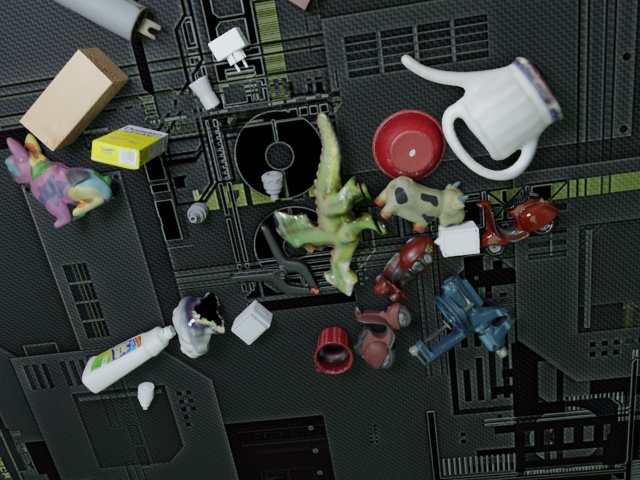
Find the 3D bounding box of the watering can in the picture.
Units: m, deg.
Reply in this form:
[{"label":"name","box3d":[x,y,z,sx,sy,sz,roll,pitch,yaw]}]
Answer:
[{"label":"watering can","box3d":[0.338,-0.283,1.038,0.223,0.106,0.345,-36,105,14]}]

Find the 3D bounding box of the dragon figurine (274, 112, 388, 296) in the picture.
[{"label":"dragon figurine","box3d":[0.003,-0.058,1.146,0.241,0.124,0.406,-22,107,19]}]

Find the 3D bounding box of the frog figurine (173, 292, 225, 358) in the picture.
[{"label":"frog figurine","box3d":[-0.314,0.218,1.255,0.157,0.123,0.139,-46,70,26]}]
